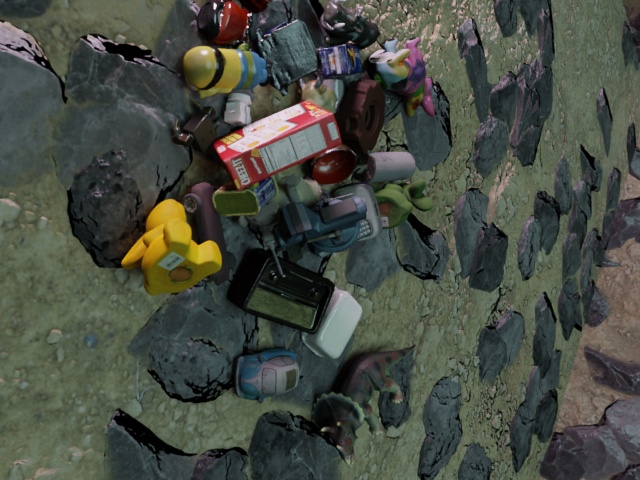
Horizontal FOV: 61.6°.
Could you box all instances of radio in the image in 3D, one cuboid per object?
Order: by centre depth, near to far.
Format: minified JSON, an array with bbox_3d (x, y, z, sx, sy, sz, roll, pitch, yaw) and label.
[{"bbox_3d":[-0.077,0.112,1.171,0.229,0.073,0.131,28,87,-44],"label":"radio"}]

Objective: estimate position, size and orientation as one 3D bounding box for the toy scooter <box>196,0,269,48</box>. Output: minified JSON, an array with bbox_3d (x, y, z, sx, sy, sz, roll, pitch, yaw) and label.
[{"bbox_3d":[-0.159,-0.446,1.035,0.135,0.075,0.183,17,78,-45],"label":"toy scooter"}]

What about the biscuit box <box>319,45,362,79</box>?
[{"bbox_3d":[0.049,-0.394,1.191,0.203,0.059,0.062,-58,139,-69],"label":"biscuit box"}]

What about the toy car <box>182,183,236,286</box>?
[{"bbox_3d":[-0.216,-0.011,1.042,0.089,0.053,0.202,-43,128,-62],"label":"toy car"}]

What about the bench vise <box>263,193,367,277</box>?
[{"bbox_3d":[-0.007,-0.013,1.140,0.224,0.129,0.240,-31,163,-7],"label":"bench vise"}]

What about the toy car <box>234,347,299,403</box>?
[{"bbox_3d":[-0.100,0.294,1.165,0.161,0.103,0.109,0,96,-43],"label":"toy car"}]

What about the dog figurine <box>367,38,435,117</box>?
[{"bbox_3d":[0.225,-0.402,1.400,0.191,0.109,0.219,-50,129,-30],"label":"dog figurine"}]

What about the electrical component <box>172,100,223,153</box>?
[{"bbox_3d":[-0.232,-0.213,1.013,0.102,0.045,0.078,-61,159,-17],"label":"electrical component"}]

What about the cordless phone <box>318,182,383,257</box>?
[{"bbox_3d":[0.052,-0.049,1.298,0.184,0.089,0.146,-27,115,-22],"label":"cordless phone"}]

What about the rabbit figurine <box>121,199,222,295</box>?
[{"bbox_3d":[-0.264,0.009,0.945,0.162,0.173,0.121,-42,138,23],"label":"rabbit figurine"}]

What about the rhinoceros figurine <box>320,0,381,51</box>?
[{"bbox_3d":[0.066,-0.486,1.227,0.190,0.112,0.073,2,96,-53],"label":"rhinoceros figurine"}]

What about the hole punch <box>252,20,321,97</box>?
[{"bbox_3d":[-0.076,-0.390,1.127,0.116,0.092,0.142,-29,121,-9],"label":"hole punch"}]

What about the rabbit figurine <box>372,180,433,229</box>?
[{"bbox_3d":[0.208,-0.112,1.405,0.170,0.159,0.121,-40,113,-52],"label":"rabbit figurine"}]

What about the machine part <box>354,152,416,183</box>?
[{"bbox_3d":[0.169,-0.189,1.388,0.243,0.079,0.079,-9,101,-44],"label":"machine part"}]

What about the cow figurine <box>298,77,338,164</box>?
[{"bbox_3d":[-0.032,-0.269,1.179,0.195,0.086,0.127,-48,130,-27],"label":"cow figurine"}]

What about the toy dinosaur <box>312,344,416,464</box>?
[{"bbox_3d":[0.115,0.376,1.386,0.405,0.131,0.192,-56,130,-32],"label":"toy dinosaur"}]

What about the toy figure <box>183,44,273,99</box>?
[{"bbox_3d":[-0.172,-0.326,1.015,0.180,0.089,0.082,-10,69,-33],"label":"toy figure"}]

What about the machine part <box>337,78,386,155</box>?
[{"bbox_3d":[0.104,-0.295,1.292,0.179,0.056,0.179,-41,139,-51],"label":"machine part"}]

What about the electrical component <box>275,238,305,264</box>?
[{"bbox_3d":[-0.064,0.024,1.222,0.094,0.021,0.063,-30,116,-39],"label":"electrical component"}]

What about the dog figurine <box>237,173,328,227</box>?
[{"bbox_3d":[-0.080,-0.075,1.155,0.172,0.121,0.190,-36,154,8],"label":"dog figurine"}]
